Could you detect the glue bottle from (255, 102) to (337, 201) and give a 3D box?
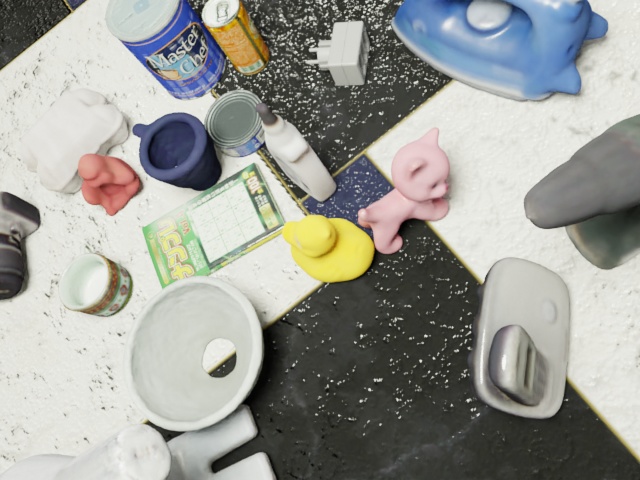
[{"bbox_3d":[-0.034,-0.104,0.646,0.037,0.173,0.078,-47,65,-3],"label":"glue bottle"}]

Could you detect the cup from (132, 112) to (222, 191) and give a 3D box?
[{"bbox_3d":[-0.179,-0.107,0.734,0.117,0.095,0.092,26,80,23],"label":"cup"}]

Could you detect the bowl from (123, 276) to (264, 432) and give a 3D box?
[{"bbox_3d":[-0.130,0.130,0.647,0.167,0.075,0.167,-5,70,15],"label":"bowl"}]

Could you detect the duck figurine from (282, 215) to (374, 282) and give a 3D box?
[{"bbox_3d":[0.006,0.002,0.644,0.104,0.086,0.077,12,75,21],"label":"duck figurine"}]

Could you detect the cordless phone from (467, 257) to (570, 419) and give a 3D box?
[{"bbox_3d":[0.179,0.079,0.509,0.094,0.185,0.147,3,72,18],"label":"cordless phone"}]

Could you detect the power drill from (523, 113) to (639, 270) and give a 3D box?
[{"bbox_3d":[0.281,-0.047,0.510,0.229,0.209,0.075,-32,65,4],"label":"power drill"}]

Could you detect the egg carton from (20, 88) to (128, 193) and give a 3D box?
[{"bbox_3d":[-0.349,-0.142,0.813,0.107,0.069,0.150,39,86,25],"label":"egg carton"}]

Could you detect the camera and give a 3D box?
[{"bbox_3d":[-0.466,0.015,0.776,0.143,0.101,0.136,-25,66,8],"label":"camera"}]

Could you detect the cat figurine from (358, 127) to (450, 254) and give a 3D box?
[{"bbox_3d":[0.093,-0.056,0.621,0.128,0.118,0.067,-38,65,1],"label":"cat figurine"}]

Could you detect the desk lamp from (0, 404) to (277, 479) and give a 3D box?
[{"bbox_3d":[-0.180,0.235,0.548,0.203,0.214,0.117,-31,65,5],"label":"desk lamp"}]

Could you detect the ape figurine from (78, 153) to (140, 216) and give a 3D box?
[{"bbox_3d":[-0.287,-0.084,0.761,0.077,0.092,0.076,-3,70,16],"label":"ape figurine"}]

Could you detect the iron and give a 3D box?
[{"bbox_3d":[0.185,-0.259,0.651,0.257,0.142,0.119,23,79,23],"label":"iron"}]
